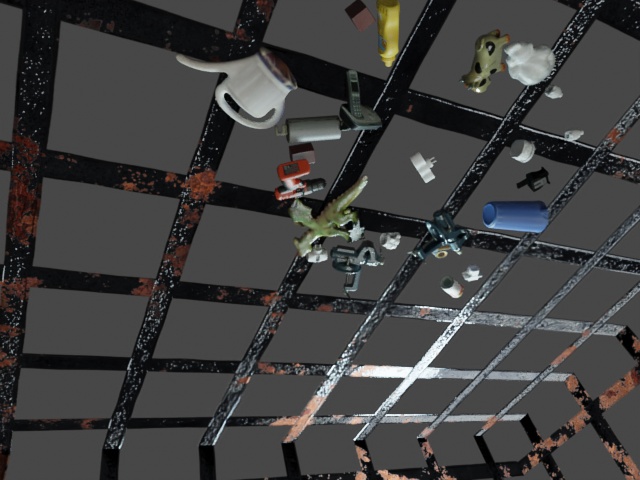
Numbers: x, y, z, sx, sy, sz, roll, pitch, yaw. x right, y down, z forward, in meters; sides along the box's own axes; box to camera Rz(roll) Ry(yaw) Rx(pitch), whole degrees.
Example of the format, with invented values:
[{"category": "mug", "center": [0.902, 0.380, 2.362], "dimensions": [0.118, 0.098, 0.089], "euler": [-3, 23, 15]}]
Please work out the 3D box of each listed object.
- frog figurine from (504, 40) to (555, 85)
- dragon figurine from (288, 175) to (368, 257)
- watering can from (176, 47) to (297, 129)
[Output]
[{"category": "frog figurine", "center": [0.661, -0.570, 1.629], "dimensions": [0.136, 0.125, 0.158], "euler": [-23, 151, 32]}, {"category": "dragon figurine", "center": [0.006, -0.094, 1.873], "dimensions": [0.242, 0.125, 0.401], "euler": [8, 128, -14]}, {"category": "watering can", "center": [-0.212, -0.455, 1.451], "dimensions": [0.222, 0.106, 0.343], "euler": [-37, 132, 16]}]
